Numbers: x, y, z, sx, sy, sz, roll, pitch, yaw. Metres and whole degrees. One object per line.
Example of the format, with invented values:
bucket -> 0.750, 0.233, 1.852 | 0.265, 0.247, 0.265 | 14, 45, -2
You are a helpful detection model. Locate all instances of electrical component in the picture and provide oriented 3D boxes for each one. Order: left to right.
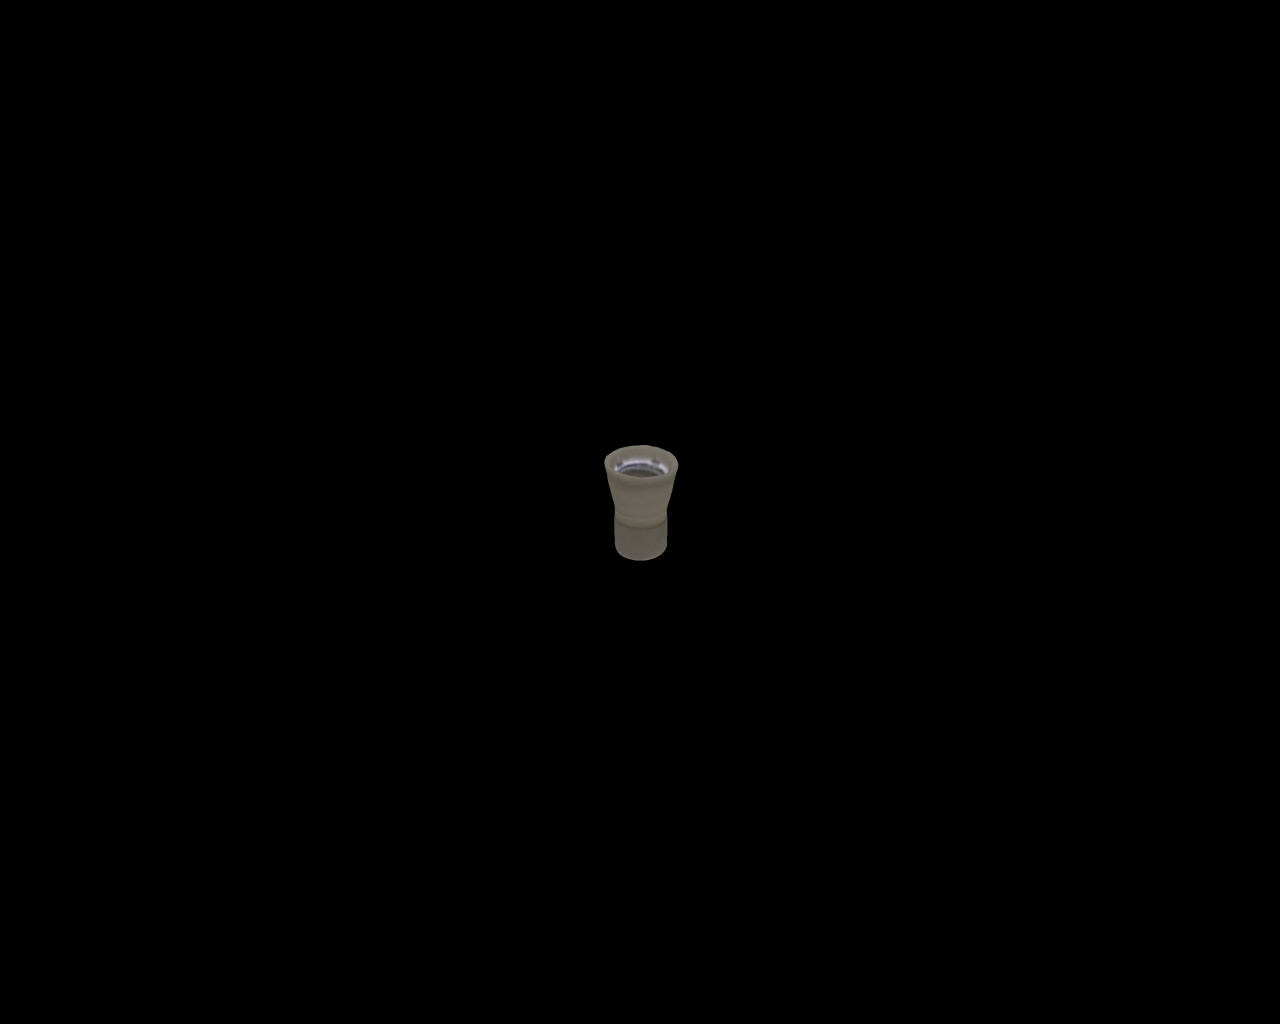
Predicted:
electrical component -> 0.001, -0.003, 0.650 | 0.044, 0.065, 0.044 | 0, 30, 0
